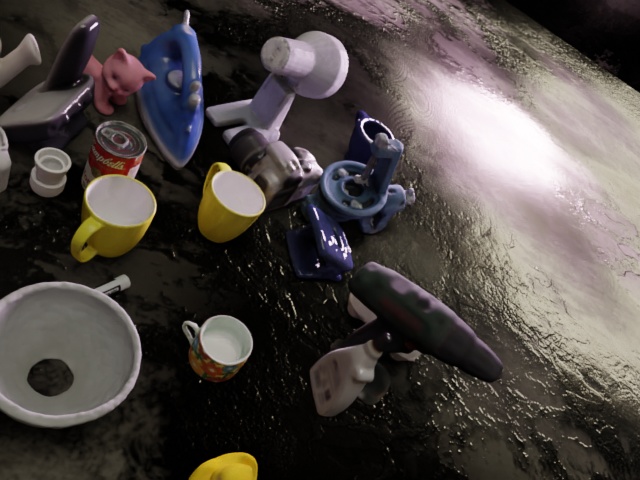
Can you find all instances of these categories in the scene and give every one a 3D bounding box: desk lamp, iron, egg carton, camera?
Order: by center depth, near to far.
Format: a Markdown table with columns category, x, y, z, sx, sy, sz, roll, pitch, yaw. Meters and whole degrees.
| category | x | y | z | sx | sy | sz | roll | pitch | yaw |
| --- | --- | --- | --- | --- | --- | --- | --- | --- | --- |
| egg carton | 0.117 | 0.124 | 0.940 | 0.150 | 0.069 | 0.107 | 44 | 41 | 4 |
| iron | -0.230 | -0.258 | 0.957 | 0.119 | 0.141 | 0.258 | 5 | 52 | -33 |
| camera | -0.082 | -0.136 | 0.992 | 0.143 | 0.100 | 0.136 | -23 | 71 | -46 |
| desk lamp | -0.070 | -0.280 | 1.040 | 0.118 | 0.213 | 0.204 | 51 | 42 | 12 |

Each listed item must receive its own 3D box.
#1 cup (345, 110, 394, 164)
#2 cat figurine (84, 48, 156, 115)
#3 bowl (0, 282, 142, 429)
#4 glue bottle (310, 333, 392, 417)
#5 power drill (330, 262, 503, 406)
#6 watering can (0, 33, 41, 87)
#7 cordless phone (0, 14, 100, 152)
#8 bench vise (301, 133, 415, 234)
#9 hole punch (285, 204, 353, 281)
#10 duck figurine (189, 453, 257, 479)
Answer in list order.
| category | x | y | z | sx | sy | sz | roll | pitch | yaw |
| --- | --- | --- | --- | --- | --- | --- | --- | --- | --- |
| cup | 0.087 | -0.198 | 1.176 | 0.092 | 0.094 | 0.117 | -6 | 58 | -39 |
| cat figurine | -0.332 | -0.268 | 0.908 | 0.128 | 0.117 | 0.067 | 35 | 41 | -6 |
| bowl | -0.288 | 0.134 | 0.626 | 0.168 | 0.074 | 0.167 | 20 | 45 | -22 |
| glue bottle | 0.044 | 0.171 | 0.767 | 0.037 | 0.173 | 0.078 | 10 | 49 | -30 |
| power drill | 0.112 | 0.148 | 0.810 | 0.229 | 0.208 | 0.076 | 45 | 41 | 5 |
| watering can | -0.461 | -0.253 | 0.741 | 0.173 | 0.193 | 0.101 | -26 | 72 | -46 |
| cordless phone | -0.366 | -0.220 | 0.790 | 0.094 | 0.184 | 0.147 | 27 | 43 | -15 |
| bench vise | 0.092 | -0.108 | 1.008 | 0.208 | 0.219 | 0.121 | -17 | 66 | -44 |
| hole punch | 0.009 | 0.003 | 0.947 | 0.101 | 0.091 | 0.108 | 6 | 52 | -33 |
| duck figurine | -0.101 | 0.274 | 0.635 | 0.077 | 0.086 | 0.105 | 45 | 41 | 6 |
